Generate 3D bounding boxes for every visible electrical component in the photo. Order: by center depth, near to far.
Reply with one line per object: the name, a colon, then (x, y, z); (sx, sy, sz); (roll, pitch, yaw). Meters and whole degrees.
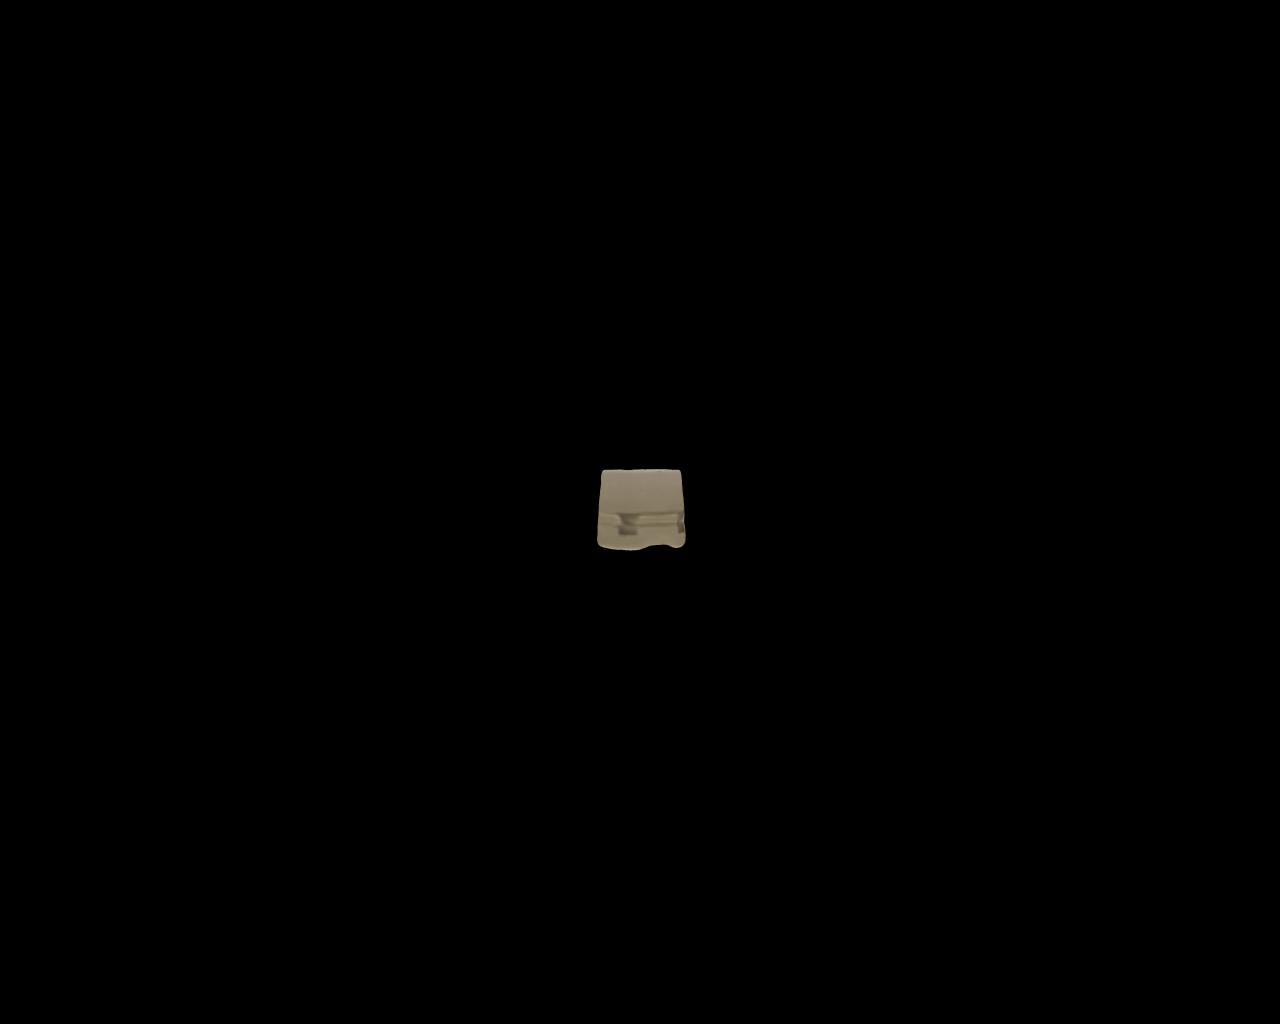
electrical component: (0.001, -0.003, 0.650); (0.055, 0.047, 0.055); (0, 2, 0)
